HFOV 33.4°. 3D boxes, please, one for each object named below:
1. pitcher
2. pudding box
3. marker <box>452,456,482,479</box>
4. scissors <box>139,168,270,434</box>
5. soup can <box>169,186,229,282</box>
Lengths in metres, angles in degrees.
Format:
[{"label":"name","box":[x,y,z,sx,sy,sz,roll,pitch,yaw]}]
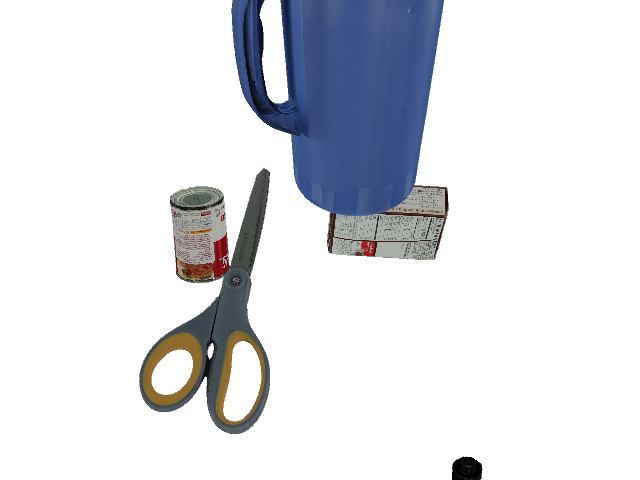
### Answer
[{"label":"pitcher","box":[0.022,-0.138,0.863,0.149,0.243,0.145,12,43,12]},{"label":"pudding box","box":[0.064,-0.019,1.051,0.113,0.039,0.090,2,-30,-2]},{"label":"marker","box":[0.090,0.185,0.691,0.020,0.121,0.020,1,36,-1]},{"label":"scissors","box":[-0.077,0.039,0.735,0.096,0.202,0.016,-7,-31,2]},{"label":"soup can","box":[-0.149,-0.008,1.318,0.068,0.102,0.068,-2,26,1]}]
